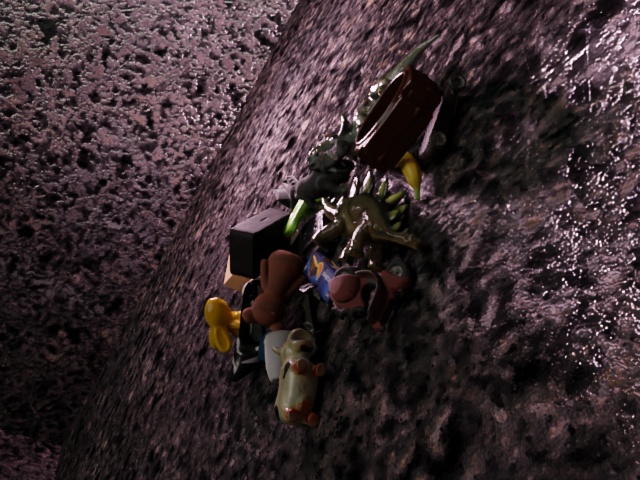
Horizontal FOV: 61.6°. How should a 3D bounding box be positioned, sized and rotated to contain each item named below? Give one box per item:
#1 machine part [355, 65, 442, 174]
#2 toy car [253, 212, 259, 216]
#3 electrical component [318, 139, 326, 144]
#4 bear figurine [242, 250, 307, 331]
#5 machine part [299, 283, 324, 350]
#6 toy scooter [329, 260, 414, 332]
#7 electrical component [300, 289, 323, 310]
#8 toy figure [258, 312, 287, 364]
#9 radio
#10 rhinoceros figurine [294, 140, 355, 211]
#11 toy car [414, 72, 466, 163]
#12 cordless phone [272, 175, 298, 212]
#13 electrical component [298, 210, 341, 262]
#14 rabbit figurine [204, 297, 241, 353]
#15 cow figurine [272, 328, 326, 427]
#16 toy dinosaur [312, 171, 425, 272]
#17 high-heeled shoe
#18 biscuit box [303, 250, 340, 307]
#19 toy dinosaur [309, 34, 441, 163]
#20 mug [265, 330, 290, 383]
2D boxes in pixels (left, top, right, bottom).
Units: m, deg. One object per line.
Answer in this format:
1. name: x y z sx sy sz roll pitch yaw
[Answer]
1. machine part: 0.160 -0.258 1.138 0.201 0.087 0.201 -54 12 29
2. toy car: -0.164 -0.027 1.654 0.162 0.109 0.103 158 117 -68
3. electrical component: 0.026 -0.272 1.599 0.102 0.045 0.078 -27 70 58
4. bear figurine: -0.103 0.127 1.298 0.132 0.120 0.196 96 -168 -75
5. machine part: -0.018 0.160 1.162 0.084 0.039 0.138 -129 31 -70
6. toy scooter: 0.087 0.111 1.007 0.184 0.075 0.135 -12 53 37
7. electrical component: -0.019 0.140 1.273 0.063 0.021 0.094 -64 24 -3
8. toy figure: -0.112 0.229 1.323 0.064 0.058 0.154 125 161 -64
9. radio: -0.152 0.008 1.412 0.229 0.073 0.131 -36 -46 -61
10. rhinoceros figurine: 0.014 -0.149 1.209 0.190 0.112 0.073 -44 14 43
11. toy car: 0.251 -0.249 1.100 0.089 0.053 0.202 125 168 -73
12. cordless phone: -0.050 -0.173 1.627 0.184 0.088 0.147 -48 25 6
13. electrical component: -0.003 -0.004 1.352 0.115 0.058 0.134 -49 26 32
14. rabbit figurine: -0.242 0.224 1.453 0.122 0.173 0.162 -1 59 60
15. cow figurine: -0.049 0.278 1.103 0.127 0.085 0.195 -26 52 54
16. toy dinosaur: 0.083 -0.047 1.176 0.198 0.105 0.472 -56 29 -8
17. high-heeled shoe: -0.183 0.225 1.344 0.086 0.145 0.248 11 66 30
18. biscuit box: 0.023 0.090 1.194 0.062 0.059 0.203 -60 24 7
19. toy dinosaur: 0.148 -0.331 1.332 0.404 0.131 0.192 -50 26 13
20. mug: -0.093 0.271 1.215 0.109 0.080 0.107 -34 45 39
